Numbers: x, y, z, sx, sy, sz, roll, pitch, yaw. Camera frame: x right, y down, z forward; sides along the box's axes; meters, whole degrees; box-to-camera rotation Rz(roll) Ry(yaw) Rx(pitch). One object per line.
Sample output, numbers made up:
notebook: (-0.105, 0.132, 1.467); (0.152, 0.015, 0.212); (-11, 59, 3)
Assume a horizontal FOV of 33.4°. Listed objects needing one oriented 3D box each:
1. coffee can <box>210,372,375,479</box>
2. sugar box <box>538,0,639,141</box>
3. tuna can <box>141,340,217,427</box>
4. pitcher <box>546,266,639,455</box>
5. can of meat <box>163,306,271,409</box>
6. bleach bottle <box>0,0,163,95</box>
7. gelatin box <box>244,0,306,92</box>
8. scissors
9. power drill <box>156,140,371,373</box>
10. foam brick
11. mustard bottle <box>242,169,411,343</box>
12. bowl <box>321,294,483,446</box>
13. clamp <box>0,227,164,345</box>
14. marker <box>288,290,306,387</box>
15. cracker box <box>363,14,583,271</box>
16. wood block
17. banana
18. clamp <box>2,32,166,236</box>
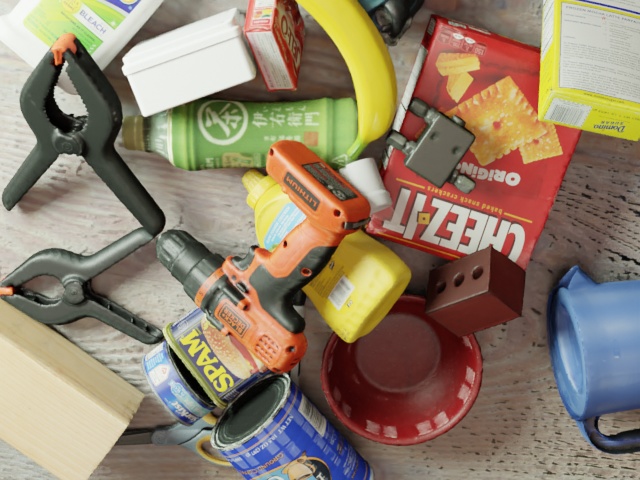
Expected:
coffee can: (-0.027, 0.217, 1.075); (0.103, 0.103, 0.140); (-37, 109, 9)
sugar box: (0.245, -0.176, 0.947); (0.093, 0.176, 0.048); (12, 146, -3)
tuna can: (-0.140, 0.142, 1.069); (0.034, 0.086, 0.086); (-36, 103, 7)
pitcher: (0.353, 0.107, 1.043); (0.243, 0.145, 0.149); (-7, 138, -2)
can of meat: (-0.092, 0.103, 1.069); (0.084, 0.057, 0.102); (-36, 94, 7)
bleach bottle: (-0.179, -0.256, 0.970); (0.102, 0.068, 0.251); (39, 100, -14)
gelatin box: (-0.039, -0.189, 0.963); (0.030, 0.073, 0.089); (-1, 150, 15)
scissors: (-0.156, 0.189, 1.119); (0.201, 0.016, 0.096); (12, 104, -4)
power drill: (-0.053, 0.003, 0.980); (0.184, 0.057, 0.188); (41, 117, 15)
foam brick: (0.146, 0.050, 1.003); (0.051, 0.053, 0.078); (36, 137, -29)
mustard bottle: (-0.006, 0.001, 1.020); (0.192, 0.058, 0.096); (45, 128, 17)
bowl: (0.081, 0.124, 1.081); (0.162, 0.055, 0.162); (0, 105, 0)
clamp: (-0.235, 0.056, 1.068); (0.171, 0.039, 0.120); (-9, 97, 7)
marker: (-0.026, 0.096, 1.091); (0.020, 0.020, 0.121); (5, 105, -2)
cracker box: (0.150, -0.086, 1.014); (0.164, 0.072, 0.214); (18, 106, -5)
wood block: (-0.289, 0.142, 1.059); (0.206, 0.090, 0.091); (36, 102, -5)
banana: (0.021, -0.166, 0.930); (0.069, 0.037, 0.198); (-23, 108, 3)
clamp: (-0.216, -0.090, 0.983); (0.164, 0.036, 0.210); (14, 131, 1)
